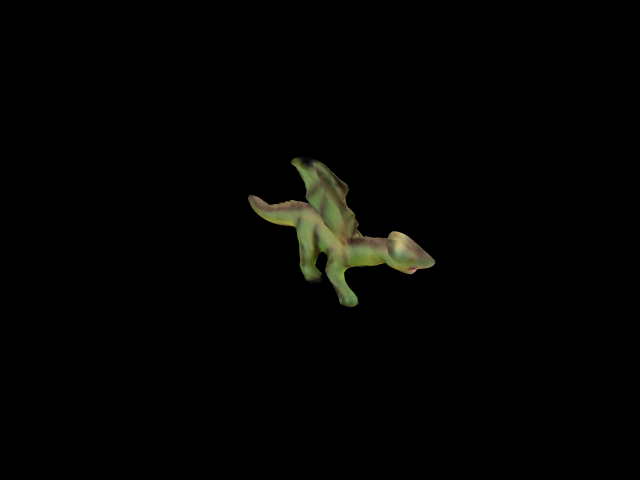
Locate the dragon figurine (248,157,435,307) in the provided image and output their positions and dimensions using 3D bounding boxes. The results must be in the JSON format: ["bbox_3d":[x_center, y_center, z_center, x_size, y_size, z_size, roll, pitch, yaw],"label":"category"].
[{"bbox_3d":[0.003,-0.043,0.850,0.414,0.237,0.124,33,56,26],"label":"dragon figurine"}]
